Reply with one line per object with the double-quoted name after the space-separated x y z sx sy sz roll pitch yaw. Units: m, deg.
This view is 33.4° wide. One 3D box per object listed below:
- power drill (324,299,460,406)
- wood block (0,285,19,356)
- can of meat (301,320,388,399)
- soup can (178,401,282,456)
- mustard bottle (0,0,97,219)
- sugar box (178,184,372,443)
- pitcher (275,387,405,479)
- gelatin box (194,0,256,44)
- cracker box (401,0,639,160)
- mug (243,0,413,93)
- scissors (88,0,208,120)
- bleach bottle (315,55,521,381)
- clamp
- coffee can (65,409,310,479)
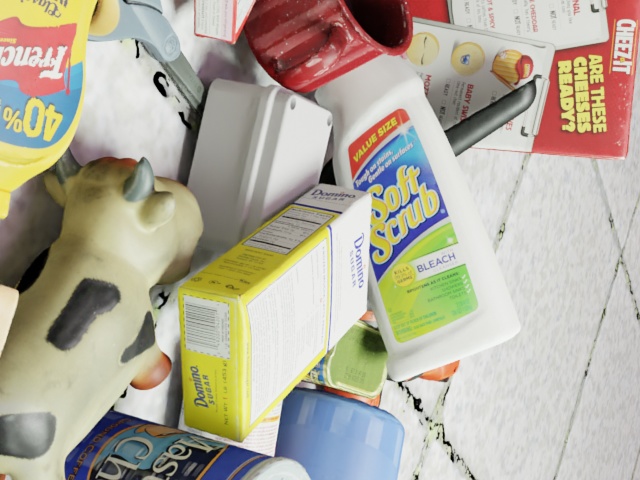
0.068 0.067 0.940 0.187 0.057 0.184 -4 106 -57 "power drill"
-0.223 0.030 0.384 0.205 0.091 0.090 30 73 -59 "wood block"
-0.005 0.079 0.786 0.102 0.084 0.057 29 73 -59 "can of meat"
-0.062 0.132 0.719 0.068 0.069 0.102 7 92 -60 "soup can"
-0.154 -0.088 0.504 0.096 0.058 0.191 14 87 -52 "mustard bottle"
-0.023 0.037 0.655 0.176 0.048 0.093 -42 139 -57 "sugar box"
-0.017 0.239 0.785 0.144 0.149 0.243 31 67 -42 "pitcher"
-0.053 -0.176 0.642 0.089 0.030 0.073 97 8 -51 "gelatin box"
0.138 -0.152 0.835 0.072 0.214 0.164 -23 118 -71 "cracker box"
0.000 -0.141 0.703 0.093 0.082 0.117 45 40 -29 "mug"
-0.105 -0.110 0.625 0.096 0.016 0.202 -53 144 -34 "scissors"
0.053 -0.033 0.768 0.251 0.103 0.068 68 17 5 "bleach bottle"
0.063 -0.058 0.816 0.036 0.165 0.210 -27 133 -72 "clamp"
-0.088 0.158 0.606 0.102 0.140 0.103 -25 119 -55 "coffee can"
